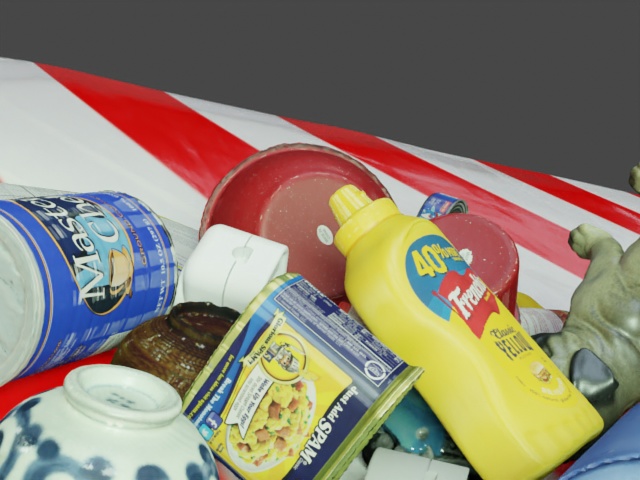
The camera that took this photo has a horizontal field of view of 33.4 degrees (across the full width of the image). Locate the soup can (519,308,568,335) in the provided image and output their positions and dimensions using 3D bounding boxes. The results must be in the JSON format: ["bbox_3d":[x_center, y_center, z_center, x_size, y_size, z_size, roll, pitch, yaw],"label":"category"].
[{"bbox_3d":[0.155,0.087,0.839,0.102,0.068,0.069,6,16,-37],"label":"soup can"}]

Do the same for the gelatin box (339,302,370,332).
[{"bbox_3d":[0.006,0.087,0.599,0.030,0.089,0.073,20,13,5],"label":"gelatin box"}]

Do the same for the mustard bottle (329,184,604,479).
[{"bbox_3d":[0.068,0.046,0.582,0.192,0.058,0.096,52,30,17],"label":"mustard bottle"}]

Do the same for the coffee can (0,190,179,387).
[{"bbox_3d":[-0.162,0.025,0.625,0.103,0.103,0.140,21,13,21],"label":"coffee can"}]

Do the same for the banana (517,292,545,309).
[{"bbox_3d":[0.213,0.084,0.994,0.069,0.037,0.198,12,13,-15],"label":"banana"}]

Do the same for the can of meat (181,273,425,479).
[{"bbox_3d":[-0.013,0.079,0.532,0.084,0.102,0.057,39,19,11],"label":"can of meat"}]

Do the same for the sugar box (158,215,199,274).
[{"bbox_3d":[-0.132,0.024,0.803,0.093,0.048,0.176,21,16,15],"label":"sugar box"}]

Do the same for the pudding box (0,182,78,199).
[{"bbox_3d":[-0.227,-0.015,0.871,0.113,0.039,0.090,9,13,-37],"label":"pudding box"}]

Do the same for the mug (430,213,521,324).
[{"bbox_3d":[0.088,0.038,0.759,0.117,0.081,0.093,-15,52,-6],"label":"mug"}]

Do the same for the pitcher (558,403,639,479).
[{"bbox_3d":[0.182,0.138,0.497,0.149,0.145,0.242,27,13,19],"label":"pitcher"}]

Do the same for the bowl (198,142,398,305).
[{"bbox_3d":[-0.005,0.001,0.778,0.162,0.162,0.055,14,-12,-12],"label":"bowl"}]

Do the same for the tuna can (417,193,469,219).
[{"bbox_3d":[0.131,-0.009,1.181,0.034,0.086,0.086,20,13,25],"label":"tuna can"}]
